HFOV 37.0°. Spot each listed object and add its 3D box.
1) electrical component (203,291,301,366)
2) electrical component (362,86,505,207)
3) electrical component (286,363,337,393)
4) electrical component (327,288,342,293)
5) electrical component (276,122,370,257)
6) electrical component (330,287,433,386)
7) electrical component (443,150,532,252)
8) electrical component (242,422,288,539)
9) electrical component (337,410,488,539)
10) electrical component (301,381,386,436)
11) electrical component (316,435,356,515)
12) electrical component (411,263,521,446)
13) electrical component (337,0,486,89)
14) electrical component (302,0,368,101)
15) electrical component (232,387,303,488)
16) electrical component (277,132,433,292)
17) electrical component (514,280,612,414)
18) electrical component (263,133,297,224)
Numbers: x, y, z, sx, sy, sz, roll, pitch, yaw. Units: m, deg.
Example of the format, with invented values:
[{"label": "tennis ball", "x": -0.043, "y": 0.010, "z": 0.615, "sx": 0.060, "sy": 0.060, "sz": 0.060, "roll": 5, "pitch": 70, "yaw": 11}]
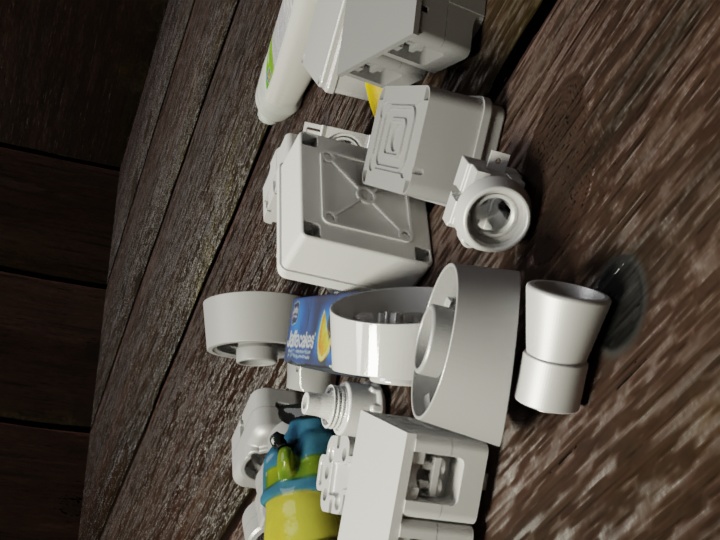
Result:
[{"label": "electrical component", "x": -0.102, "y": 0.063, "z": 1.067, "sx": 0.108, "sy": 0.108, "sz": 0.060, "roll": 145, "pitch": 127, "yaw": -65}, {"label": "electrical component", "x": 0.050, "y": -0.088, "z": 0.766, "sx": 0.113, "sy": 0.057, "sz": 0.078, "roll": -151, "pitch": 73, "yaw": -71}, {"label": "electrical component", "x": -0.044, "y": 0.071, "z": 0.981, "sx": 0.079, "sy": 0.043, "sz": 0.077, "roll": 180, "pitch": 100, "yaw": -72}, {"label": "electrical component", "x": 0.000, "y": 0.000, "z": 0.891, "sx": 0.062, "sy": 0.048, "sz": 0.048, "roll": -15, "pitch": 66, "yaw": 63}, {"label": "electrical component", "x": -0.022, "y": -0.063, "z": 0.955, "sx": 0.063, "sy": 0.079, "sz": 0.121, "roll": -40, "pitch": -37, "yaw": -84}, {"label": "electrical component", "x": 0.029, "y": 0.042, "z": 0.698, "sx": 0.099, "sy": 0.099, "sz": 0.064, "roll": -179, "pitch": 93, "yaw": -72}, {"label": "electrical component", "x": 0.080, "y": -0.040, "z": 0.670, "sx": 0.055, "sy": 0.048, "sz": 0.066, "roll": -106, "pitch": 31, "yaw": -69}, {"label": "electrical component", "x": -0.069, "y": 0.191, "z": 0.973, "sx": 0.073, "sy": 0.052, "sz": 0.138, "roll": -114, "pitch": 40, "yaw": -61}, {"label": "electrical component", "x": 0.030, "y": 0.171, "z": 0.670, "sx": 0.089, "sy": 0.062, "sz": 0.150, "roll": -175, "pitch": 95, "yaw": -72}, {"label": "electrical component", "x": -0.014, "y": 0.108, "z": 0.838, "sx": 0.048, "sy": 0.062, "sz": 0.048, "roll": -169, "pitch": 90, "yaw": -72}, {"label": "electrical component", "x": 0.009, "y": 0.146, "z": 0.755, "sx": 0.078, "sy": 0.057, "sz": 0.058, "roll": 157, "pitch": 122, "yaw": -69}, {"label": "electrical component", "x": 0.066, "y": 0.046, "z": 0.605, "sx": 0.099, "sy": 0.064, "sz": 0.099, "roll": -167, "pitch": 90, "yaw": -83}, {"label": "electrical component", "x": 0.045, "y": -0.243, "z": 0.833, "sx": 0.105, "sy": 0.060, "sz": 0.186, "roll": -13, "pitch": 66, "yaw": 57}, {"label": "electrical component", "x": -0.008, "y": -0.228, "z": 1.026, "sx": 0.108, "sy": 0.056, "sz": 0.108, "roll": -119, "pitch": 43, "yaw": -63}, {"label": "electrical component", "x": -0.089, "y": 0.168, "z": 1.042, "sx": 0.059, "sy": 0.054, "sz": 0.095, "roll": -99, "pitch": 26, "yaw": -46}, {"label": "electrical component", "x": -0.006, "y": -0.040, "z": 0.828, "sx": 0.056, "sy": 0.109, "sz": 0.108, "roll": 125, "pitch": 151, "yaw": -46}, {"label": "electrical component", "x": 0.103, "y": 0.042, "z": 0.560, "sx": 0.044, "sy": 0.044, "sz": 0.065, "roll": -139, "pitch": 57, "yaw": -69}, {"label": "electrical component", "x": -0.067, "y": -0.095, "z": 1.137, "sx": 0.089, "sy": 0.050, "sz": 0.055, "roll": 119, "pitch": 154, "yaw": -44}]
